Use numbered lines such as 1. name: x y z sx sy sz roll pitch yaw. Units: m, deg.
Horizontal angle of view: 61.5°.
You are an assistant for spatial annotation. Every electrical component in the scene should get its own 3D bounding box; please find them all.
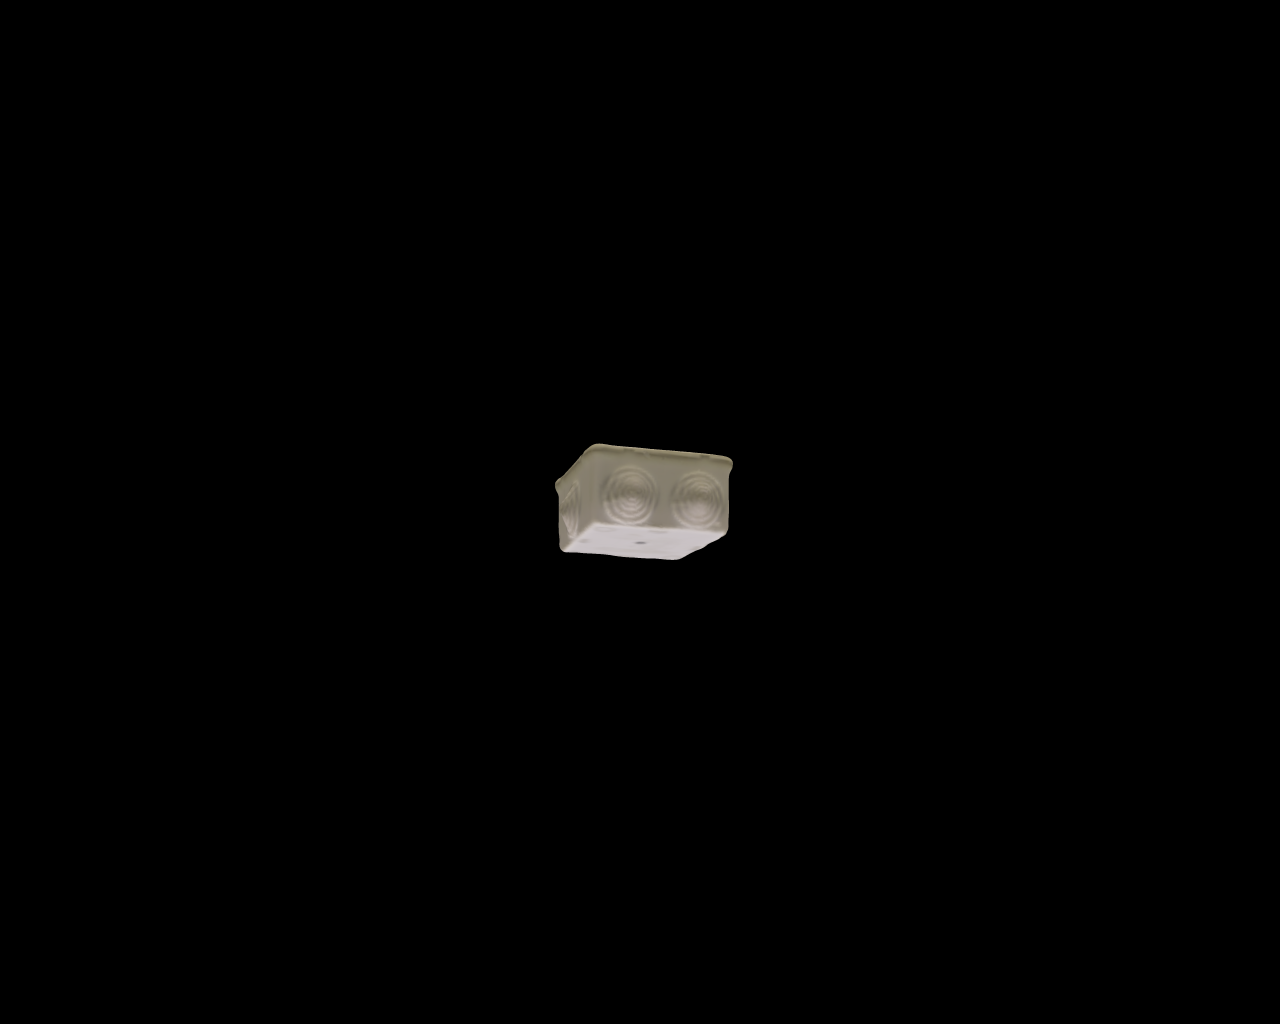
1. electrical component: 0.001 -0.003 0.650 0.100 0.048 0.099 5 -15 -18
